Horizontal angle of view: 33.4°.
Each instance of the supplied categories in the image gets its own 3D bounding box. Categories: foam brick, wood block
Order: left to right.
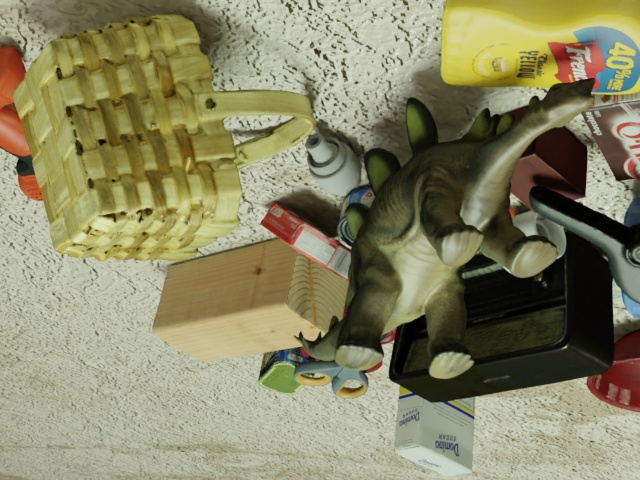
[{"bbox_3d":[-0.079,0.068,1.189,0.207,0.090,0.090,-14,143,38],"label":"wood block"},{"bbox_3d":[0.181,-0.067,0.889,0.053,0.051,0.078,-18,141,41],"label":"foam brick"}]

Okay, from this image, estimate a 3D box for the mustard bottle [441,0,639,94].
[{"bbox_3d":[0.182,-0.140,0.748,0.192,0.058,0.096,6,154,9],"label":"mustard bottle"}]

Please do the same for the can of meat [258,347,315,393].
[{"bbox_3d":[-0.035,0.132,1.296,0.057,0.084,0.102,18,151,-13],"label":"can of meat"}]

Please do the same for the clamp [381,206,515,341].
[{"bbox_3d":[0.115,0.020,1.032,0.036,0.164,0.210,43,125,-1],"label":"clamp"}]

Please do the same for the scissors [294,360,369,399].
[{"bbox_3d":[0.019,0.132,1.171,0.096,0.016,0.202,8,152,2],"label":"scissors"}]

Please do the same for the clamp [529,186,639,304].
[{"bbox_3d":[0.248,0.001,0.854,0.120,0.039,0.171,-14,114,40],"label":"clamp"}]

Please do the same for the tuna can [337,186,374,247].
[{"bbox_3d":[0.062,-0.018,1.040,0.086,0.033,0.086,9,152,5],"label":"tuna can"}]

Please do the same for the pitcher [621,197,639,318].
[{"bbox_3d":[0.384,0.030,0.901,0.243,0.149,0.145,2,149,24],"label":"pitcher"}]

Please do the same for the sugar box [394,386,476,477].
[{"bbox_3d":[0.133,0.167,1.201,0.093,0.176,0.048,32,145,-34],"label":"sugar box"}]

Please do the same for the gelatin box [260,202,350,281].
[{"bbox_3d":[-0.007,0.001,1.069,0.089,0.030,0.073,32,-178,-32],"label":"gelatin box"}]

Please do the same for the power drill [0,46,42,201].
[{"bbox_3d":[-0.248,-0.098,0.980,0.185,0.057,0.187,-7,147,30],"label":"power drill"}]

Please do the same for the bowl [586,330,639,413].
[{"bbox_3d":[0.382,0.142,1.193,0.162,0.055,0.162,9,152,4],"label":"bowl"}]

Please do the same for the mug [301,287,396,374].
[{"bbox_3d":[0.041,0.094,1.202,0.117,0.081,0.093,-11,144,36],"label":"mug"}]

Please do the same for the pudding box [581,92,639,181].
[{"bbox_3d":[0.261,-0.091,0.829,0.090,0.039,0.113,-7,147,29],"label":"pudding box"}]
